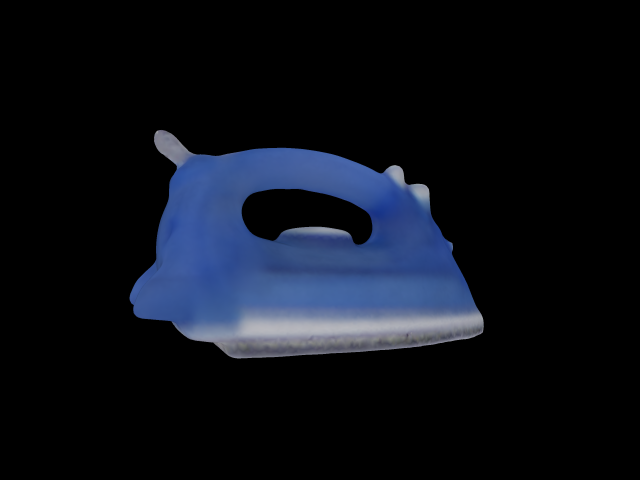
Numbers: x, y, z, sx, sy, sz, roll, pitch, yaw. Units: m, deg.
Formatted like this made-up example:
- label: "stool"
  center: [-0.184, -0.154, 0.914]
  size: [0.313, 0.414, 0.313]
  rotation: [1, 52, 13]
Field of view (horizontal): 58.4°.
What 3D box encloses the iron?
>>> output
- label: "iron"
  center: [0.004, 0.001, 0.400]
  size: [0.259, 0.141, 0.118]
  rotation: [0, 0, -21]
